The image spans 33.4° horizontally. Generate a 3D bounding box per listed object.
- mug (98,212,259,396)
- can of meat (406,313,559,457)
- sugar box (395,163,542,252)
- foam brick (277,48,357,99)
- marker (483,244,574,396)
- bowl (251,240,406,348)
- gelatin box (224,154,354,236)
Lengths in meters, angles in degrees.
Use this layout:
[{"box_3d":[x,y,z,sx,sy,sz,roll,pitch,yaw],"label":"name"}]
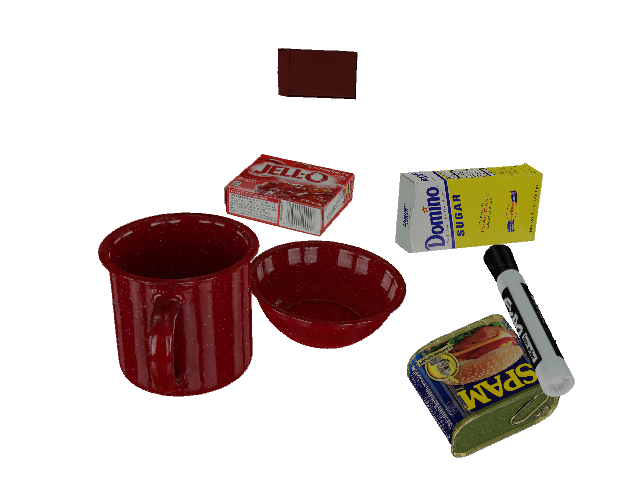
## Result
[{"box_3d":[-0.082,0.044,0.625,0.093,0.081,0.117,0,26,0],"label":"mug"},{"box_3d":[0.133,0.118,0.889,0.102,0.084,0.057,-21,-38,-15],"label":"can of meat"},{"box_3d":[0.182,-0.040,1.305,0.176,0.093,0.048,-7,24,-21],"label":"sugar box"},{"box_3d":[-0.004,-0.181,1.156,0.078,0.051,0.053,0,11,-14],"label":"foam brick"},{"box_3d":[0.125,0.044,0.651,0.020,0.020,0.121,0,40,-13],"label":"marker"},{"box_3d":[0.004,0.062,1.083,0.162,0.055,0.162,4,29,-2],"label":"bowl"},{"box_3d":[-0.026,-0.040,0.895,0.089,0.030,0.073,14,30,18],"label":"gelatin box"}]
